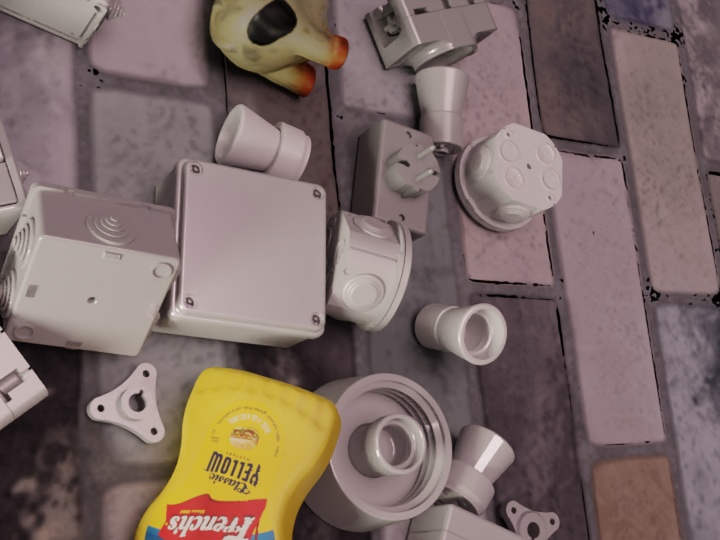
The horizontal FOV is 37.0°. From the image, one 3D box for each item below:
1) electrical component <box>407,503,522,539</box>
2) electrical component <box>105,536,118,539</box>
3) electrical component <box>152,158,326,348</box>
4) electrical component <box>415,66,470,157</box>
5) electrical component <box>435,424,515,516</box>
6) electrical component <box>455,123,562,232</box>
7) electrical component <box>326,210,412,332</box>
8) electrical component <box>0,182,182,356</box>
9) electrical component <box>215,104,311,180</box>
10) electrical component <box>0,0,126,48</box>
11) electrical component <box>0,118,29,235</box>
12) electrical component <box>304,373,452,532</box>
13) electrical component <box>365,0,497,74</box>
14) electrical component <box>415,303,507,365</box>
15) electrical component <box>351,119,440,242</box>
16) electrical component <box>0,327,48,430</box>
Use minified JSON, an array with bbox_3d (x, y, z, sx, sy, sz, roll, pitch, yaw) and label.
[{"bbox_3d":[0.067,0.211,0.747,0.066,0.047,0.076,29,62,-21],"label":"electrical component"},{"bbox_3d":[-0.165,0.177,0.622,0.062,0.048,0.048,-27,90,-41],"label":"electrical component"},{"bbox_3d":[-0.081,-0.009,0.722,0.109,0.056,0.108,9,70,-29],"label":"electrical component"},{"bbox_3d":[0.065,-0.123,0.855,0.044,0.044,0.065,10,75,-28],"label":"electrical component"},{"bbox_3d":[0.080,0.146,0.777,0.045,0.045,0.055,44,58,-12],"label":"electrical component"},{"bbox_3d":[0.121,-0.075,0.867,0.080,0.051,0.080,10,70,-28],"label":"electrical component"},{"bbox_3d":[0.000,0.000,0.754,0.051,0.080,0.080,16,67,-20],"label":"electrical component"},{"bbox_3d":[-0.162,0.003,0.643,0.100,0.099,0.048,11,37,-28],"label":"electrical component"},{"bbox_3d":[-0.068,-0.086,0.760,0.055,0.045,0.045,21,65,-25],"label":"electrical component"},{"bbox_3d":[-0.197,-0.196,0.706,0.096,0.062,0.061,21,65,-24],"label":"electrical component"},{"bbox_3d":[-0.241,-0.052,0.636,0.096,0.061,0.061,-16,83,-34],"label":"electrical component"},{"bbox_3d":[0.013,0.122,0.735,0.108,0.060,0.108,10,70,-28],"label":"electrical component"},{"bbox_3d":[0.059,-0.195,0.867,0.089,0.050,0.055,-19,85,-34],"label":"electrical component"},{"bbox_3d":[0.071,0.044,0.791,0.044,0.065,0.044,-2,94,-32],"label":"electrical component"},{"bbox_3d":[0.034,-0.070,0.798,0.047,0.076,0.083,16,67,-26],"label":"electrical component"},{"bbox_3d":[-0.232,0.055,0.614,0.056,0.050,0.089,-38,96,-34],"label":"electrical component"}]
